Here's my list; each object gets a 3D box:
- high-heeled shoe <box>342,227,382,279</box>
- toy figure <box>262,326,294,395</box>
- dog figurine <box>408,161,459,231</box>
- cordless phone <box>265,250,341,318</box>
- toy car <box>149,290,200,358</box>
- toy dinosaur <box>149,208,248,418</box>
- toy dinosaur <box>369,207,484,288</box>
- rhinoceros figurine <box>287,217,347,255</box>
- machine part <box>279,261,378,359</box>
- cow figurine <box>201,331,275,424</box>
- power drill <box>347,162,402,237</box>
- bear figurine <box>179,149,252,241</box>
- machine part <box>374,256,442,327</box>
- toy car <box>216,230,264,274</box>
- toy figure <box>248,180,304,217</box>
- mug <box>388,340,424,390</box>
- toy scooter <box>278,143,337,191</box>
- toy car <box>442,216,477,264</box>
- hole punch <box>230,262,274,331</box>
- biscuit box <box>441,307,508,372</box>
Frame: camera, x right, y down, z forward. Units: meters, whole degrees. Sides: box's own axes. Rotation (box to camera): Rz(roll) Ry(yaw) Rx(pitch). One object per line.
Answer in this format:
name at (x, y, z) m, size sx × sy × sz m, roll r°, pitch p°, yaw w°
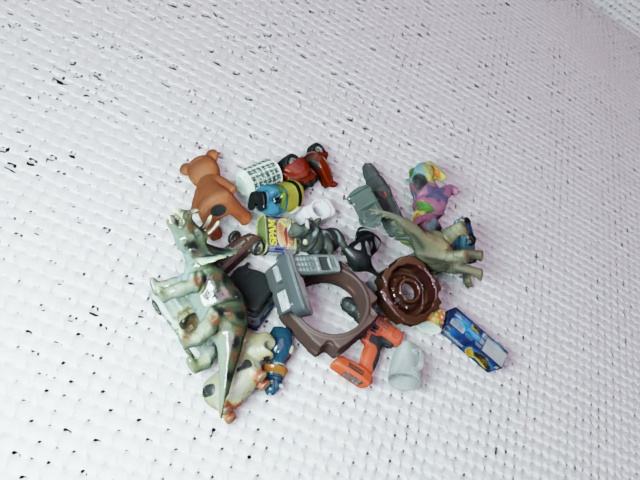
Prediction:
high-heeled shoe at (0.089, 0.008, 1.358) m, size 0.145 × 0.086 × 0.249 m, roll 39°, pitch 17°, yaw -29°
toy figure at (-0.097, 0.272, 1.206) m, size 0.057 × 0.064 × 0.154 m, roll 42°, pitch 50°, yaw -51°
dog figurine at (0.296, -0.104, 1.559) m, size 0.191 × 0.108 × 0.219 m, roll 47°, pitch 58°, yaw -1°
cordless phone at (-0.017, 0.097, 1.208) m, size 0.184 × 0.089 × 0.146 m, roll -3°, pitch 65°, yaw -41°
toy car at (-0.288, 0.171, 1.158) m, size 0.073 × 0.056 × 0.201 m, roll -34°, pitch 85°, yaw -34°
toy dinosaur at (-0.218, 0.134, 1.100) m, size 0.192 × 0.131 × 0.404 m, roll -26°, pitch 86°, yaw -19°
toy dinosaur at (0.297, 0.025, 1.416) m, size 0.470 × 0.199 × 0.105 m, roll 42°, pitch 48°, yaw -43°
rhinoceros figurine at (-0.003, -0.004, 1.337) m, size 0.190 × 0.073 × 0.112 m, roll 8°, pitch 71°, yaw -52°
machine part at (0.020, 0.158, 1.268) m, size 0.201 × 0.087 × 0.201 m, roll -36°, pitch 70°, yaw -26°
cow figurine at (-0.170, 0.274, 1.146) m, size 0.127 × 0.085 × 0.195 m, roll 34°, pitch 65°, yaw 25°
power drill at (0.146, -0.110, 1.466) m, size 0.232 × 0.086 × 0.207 m, roll 63°, pitch 19°, yaw 5°
bear figurine at (-0.259, -0.116, 1.293) m, size 0.120 × 0.131 × 0.196 m, roll -29°, pitch 46°, yaw -1°
machine part at (0.221, 0.132, 1.364) m, size 0.179 × 0.056 × 0.179 m, roll 8°, pitch 66°, yaw -19°
toy car at (-0.216, 0.042, 1.239) m, size 0.089 × 0.053 × 0.202 m, roll 21°, pitch 50°, yaw 32°
toy figure at (-0.101, -0.104, 1.326) m, size 0.082 × 0.089 × 0.180 m, roll 35°, pitch 19°, yaw 24°
mug at (0.218, 0.300, 1.329) m, size 0.081 × 0.109 × 0.107 m, roll 23°, pitch 44°, yaw -11°
toy scooter at (-0.025, -0.182, 1.453) m, size 0.184 × 0.075 × 0.135 m, roll -33°, pitch 85°, yaw -39°
toy car at (0.391, 0.008, 1.545) m, size 0.103 × 0.161 × 0.109 m, roll -14°, pitch 59°, yaw 10°
hole punch at (-0.163, 0.132, 1.233) m, size 0.116 × 0.092 × 0.142 m, roll 18°, pitch 54°, yaw 20°
biscuit box at (0.412, 0.271, 1.461) m, size 0.202 × 0.063 × 0.059 m, roll 41°, pitch 56°, yaw -4°
